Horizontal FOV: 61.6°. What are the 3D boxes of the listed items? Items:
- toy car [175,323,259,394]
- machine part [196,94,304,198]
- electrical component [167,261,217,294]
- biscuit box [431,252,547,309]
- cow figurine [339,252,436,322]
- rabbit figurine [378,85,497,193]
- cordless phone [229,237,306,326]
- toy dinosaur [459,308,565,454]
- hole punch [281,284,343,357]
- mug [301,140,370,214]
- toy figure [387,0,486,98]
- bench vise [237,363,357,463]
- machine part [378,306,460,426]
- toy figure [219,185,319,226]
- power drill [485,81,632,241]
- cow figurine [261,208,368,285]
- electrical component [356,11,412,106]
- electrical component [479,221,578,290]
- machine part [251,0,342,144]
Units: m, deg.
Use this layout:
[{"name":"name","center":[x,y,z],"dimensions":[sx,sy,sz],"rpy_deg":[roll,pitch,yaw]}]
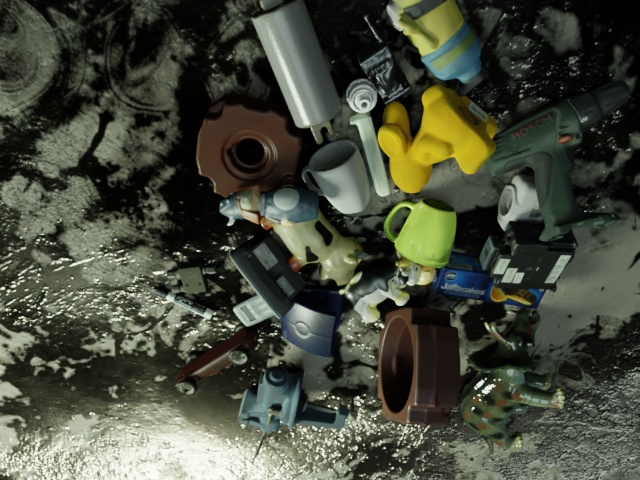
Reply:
[{"name":"toy car","center":[-0.203,0.237,1.058],"dimensions":[0.202,0.089,0.053],"rpy_deg":[-34,117,18]},{"name":"machine part","center":[-0.111,-0.141,0.850],"dimensions":[0.179,0.056,0.179],"rpy_deg":[0,121,0]},{"name":"electrical component","center":[-0.234,0.072,0.997],"dimensions":[0.094,0.021,0.063],"rpy_deg":[-8,121,3]},{"name":"biscuit box","center":[0.305,0.072,0.981],"dimensions":[0.203,0.059,0.062],"rpy_deg":[9,121,-6]},{"name":"cow figurine","center":[0.120,0.071,0.969],"dimensions":[0.167,0.068,0.098],"rpy_deg":[-34,121,19]},{"name":"rabbit figurine","center":[0.162,-0.141,0.823],"dimensions":[0.162,0.122,0.173],"rpy_deg":[28,136,-14]},{"name":"cordless phone","center":[-0.126,0.085,0.976],"dimensions":[0.146,0.089,0.184],"rpy_deg":[52,141,-5]},{"name":"toy dinosaur","center":[0.360,0.326,1.110],"dimensions":[0.192,0.131,0.404],"rpy_deg":[18,125,3]},{"name":"hole punch","center":[-0.017,0.151,1.012],"dimensions":[0.116,0.092,0.142],"rpy_deg":[5,125,1]},{"name":"mug","center":[0.029,-0.092,0.870],"dimensions":[0.110,0.081,0.107],"rpy_deg":[-11,129,26]},{"name":"toy figure","center":[0.168,-0.290,0.749],"dimensions":[0.089,0.082,0.180],"rpy_deg":[-45,107,8]},{"name":"bench vise","center":[-0.047,0.354,1.116],"dimensions":[0.241,0.129,0.223],"rpy_deg":[12,121,0]},{"name":"machine part","center":[0.176,0.227,0.974],"dimensions":[0.087,0.201,0.201],"rpy_deg":[5,166,-11]},{"name":"toy figure","center":[-0.080,-0.056,0.832],"dimensions":[0.155,0.064,0.057],"rpy_deg":[0,131,-3]},{"name":"power drill","center":[0.379,-0.112,0.810],"dimensions":[0.232,0.086,0.207],"rpy_deg":[-18,84,15]},{"name":"cow figurine","center":[-0.002,-0.003,0.922],"dimensions":[0.127,0.085,0.194],"rpy_deg":[-28,113,16]},{"name":"electrical component","center":[0.081,-0.260,0.768],"dimensions":[0.048,0.075,0.119],"rpy_deg":[-31,121,17]},{"name":"electrical component","center":[0.342,0.027,0.900],"dimensions":[0.134,0.058,0.114],"rpy_deg":[5,134,-5]},{"name":"machine part","center":[-0.030,-0.252,0.771],"dimensions":[0.079,0.079,0.243],"rpy_deg":[-18,119,10]}]
